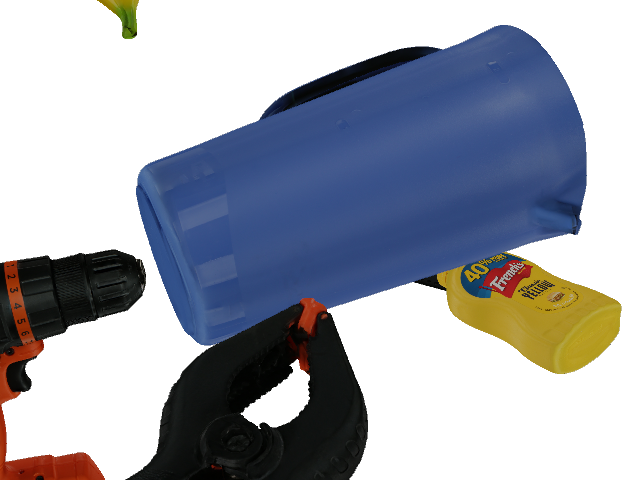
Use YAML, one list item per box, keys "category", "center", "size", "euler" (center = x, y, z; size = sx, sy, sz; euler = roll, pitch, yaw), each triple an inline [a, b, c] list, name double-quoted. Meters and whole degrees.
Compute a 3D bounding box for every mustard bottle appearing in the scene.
- category: "mustard bottle"
  center: [0.176, 0.053, 0.997]
  size: [0.096, 0.058, 0.192]
  euler: [-28, 38, -31]

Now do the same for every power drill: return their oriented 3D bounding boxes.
- category: "power drill"
  center: [-0.192, 0.100, 0.689]
  size: [0.184, 0.188, 0.057]
  euler: [-12, 26, -9]

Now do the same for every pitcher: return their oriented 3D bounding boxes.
- category: "pitcher"
  center: [0.018, -0.035, 0.629]
  size: [0.242, 0.145, 0.149]
  euler: [-19, 2, -13]

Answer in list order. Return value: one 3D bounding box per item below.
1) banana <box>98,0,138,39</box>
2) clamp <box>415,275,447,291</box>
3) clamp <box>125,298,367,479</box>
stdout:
- category: "banana"
  center: [-0.211, -0.202, 0.795]
  size: [0.198, 0.069, 0.037]
  euler: [16, -37, 18]
- category: "clamp"
  center: [0.086, 0.001, 1.255]
  size: [0.210, 0.036, 0.164]
  euler: [38, 43, 26]
- category: "clamp"
  center: [-0.022, 0.091, 0.386]
  size: [0.120, 0.039, 0.171]
  euler: [24, 49, 17]
